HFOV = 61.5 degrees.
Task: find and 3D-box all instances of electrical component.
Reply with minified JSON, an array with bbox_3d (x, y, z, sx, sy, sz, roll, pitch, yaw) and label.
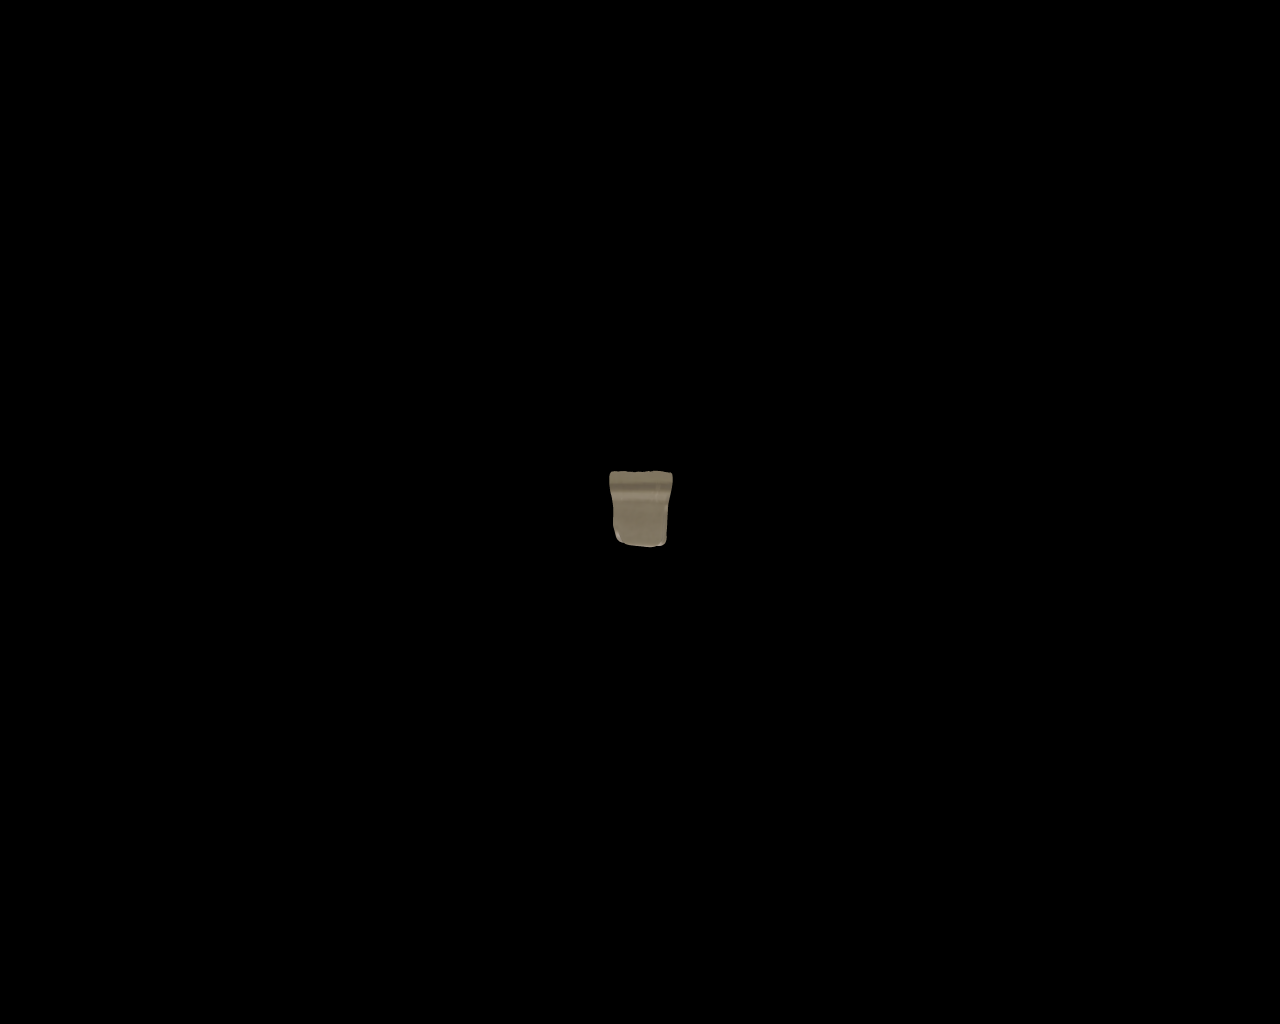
[{"bbox_3d":[0.001,-0.003,0.650,0.040,0.046,0.040,0,0,0],"label":"electrical component"}]
